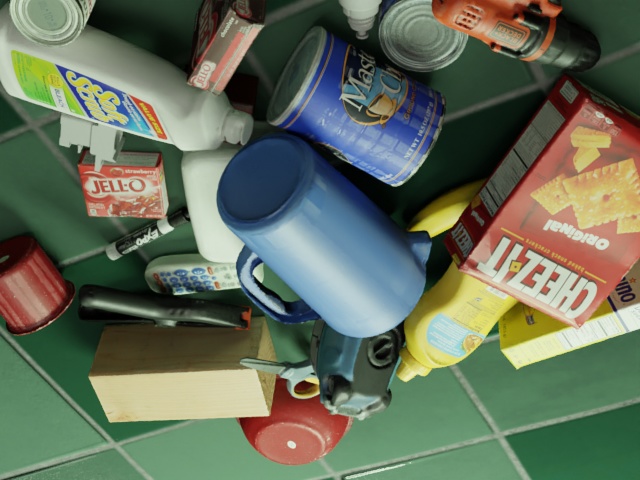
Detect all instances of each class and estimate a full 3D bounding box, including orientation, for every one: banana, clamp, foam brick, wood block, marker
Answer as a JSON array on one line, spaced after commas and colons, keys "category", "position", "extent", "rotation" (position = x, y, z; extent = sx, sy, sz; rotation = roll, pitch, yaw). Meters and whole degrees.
[{"category": "banana", "position": [0.180, -0.037, 1.132], "extent": [0.198, 0.037, 0.069], "rotation": [-10, 129, 15]}, {"category": "clamp", "position": [-0.185, 0.081, 1.242], "extent": [0.210, 0.036, 0.164], "rotation": [5, 169, -5]}, {"category": "foam brick", "position": [-0.103, -0.135, 1.063], "extent": [0.078, 0.053, 0.051], "rotation": [10, 132, -2]}, {"category": "wood block", "position": [-0.164, 0.159, 1.314], "extent": [0.206, 0.090, 0.091], "rotation": [-4, 132, 10]}, {"category": "marker", "position": [-0.193, -0.008, 1.211], "extent": [0.121, 0.020, 0.020], "rotation": [-25, 125, 26]}]

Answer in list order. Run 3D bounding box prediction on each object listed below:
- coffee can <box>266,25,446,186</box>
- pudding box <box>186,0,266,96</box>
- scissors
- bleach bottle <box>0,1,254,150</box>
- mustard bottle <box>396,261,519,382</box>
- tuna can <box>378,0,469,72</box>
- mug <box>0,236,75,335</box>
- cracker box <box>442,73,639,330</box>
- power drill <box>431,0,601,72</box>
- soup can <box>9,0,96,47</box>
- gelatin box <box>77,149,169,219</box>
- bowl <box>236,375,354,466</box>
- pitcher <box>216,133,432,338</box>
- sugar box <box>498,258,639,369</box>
[{"category": "coffee can", "position": [0.034, -0.127, 1.021], "extent": [0.140, 0.102, 0.103], "rotation": [26, 130, -17]}, {"category": "pudding box", "position": [-0.083, -0.199, 0.960], "extent": [0.039, 0.113, 0.090], "rotation": [24, 131, -20]}, {"category": "scissors", "position": [-0.023, 0.146, 1.273], "extent": [0.096, 0.016, 0.201], "rotation": [-36, 152, 1]}, {"category": "bleach bottle", "position": [-0.181, -0.146, 0.999], "extent": [0.251, 0.068, 0.102], "rotation": [19, 146, 13]}, {"category": "mustard bottle", "position": [0.150, 0.084, 1.190], "extent": [0.096, 0.058, 0.192], "rotation": [27, 110, -36]}, {"category": "tuna can", "position": [0.096, -0.200, 0.993], "extent": [0.086, 0.033, 0.086], "rotation": [3, 133, 3]}, {"category": "mug", "position": [-0.352, 0.048, 1.243], "extent": [0.117, 0.093, 0.081], "rotation": [12, 140, 46]}, {"category": "cracker box", "position": [0.253, -0.033, 1.065], "extent": [0.164, 0.072, 0.214], "rotation": [26, 112, -20]}, {"category": "power drill", "position": [0.214, -0.235, 0.921], "extent": [0.184, 0.057, 0.188], "rotation": [12, 131, -30]}, {"category": "soup can", "position": [-0.233, -0.228, 0.958], "extent": [0.068, 0.102, 0.068], "rotation": [3, 132, 3]}, {"category": "gelatin box", "position": [-0.213, -0.060, 1.158], "extent": [0.089, 0.030, 0.073], "rotation": [3, 132, 3]}, {"category": "bowl", "position": [-0.037, 0.248, 1.405], "extent": [0.162, 0.055, 0.162], "rotation": [3, 133, 3]}, {"category": "pitcher", "position": [-0.007, 0.001, 1.073], "extent": [0.145, 0.149, 0.242], "rotation": [15, 163, 37]}, {"category": "sugar box", "position": [0.286, 0.073, 1.184], "extent": [0.176, 0.093, 0.048], "rotation": [-25, 126, 25]}]
